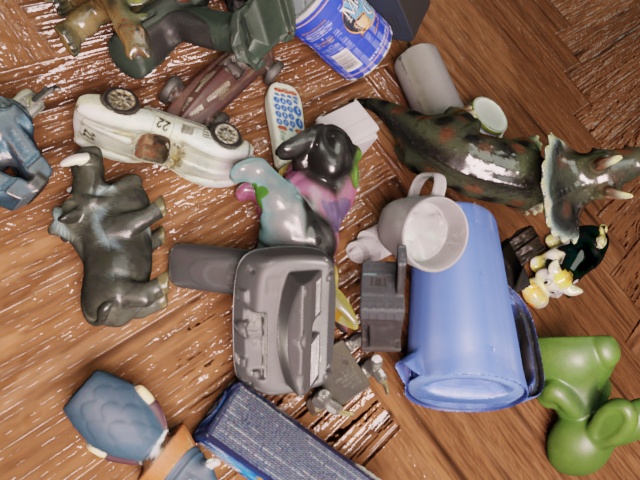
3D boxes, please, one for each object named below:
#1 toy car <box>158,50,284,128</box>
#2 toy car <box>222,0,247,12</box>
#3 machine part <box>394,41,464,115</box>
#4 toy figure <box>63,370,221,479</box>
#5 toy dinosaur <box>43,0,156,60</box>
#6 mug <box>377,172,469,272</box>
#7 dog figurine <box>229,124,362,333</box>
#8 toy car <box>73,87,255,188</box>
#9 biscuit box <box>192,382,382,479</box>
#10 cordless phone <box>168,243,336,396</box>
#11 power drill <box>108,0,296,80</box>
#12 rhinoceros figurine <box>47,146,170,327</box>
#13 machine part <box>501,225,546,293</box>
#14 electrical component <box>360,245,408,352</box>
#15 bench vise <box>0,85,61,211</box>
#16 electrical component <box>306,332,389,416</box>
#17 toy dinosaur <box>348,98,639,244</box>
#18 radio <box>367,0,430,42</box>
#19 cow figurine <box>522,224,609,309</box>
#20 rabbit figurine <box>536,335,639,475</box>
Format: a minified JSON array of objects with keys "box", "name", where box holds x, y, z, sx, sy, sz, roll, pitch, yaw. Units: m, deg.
[{"box":[-0.124,-0.210,0.702,0.089,0.053,0.202,40,53,-6],"name":"toy car"},{"box":[-0.070,-0.384,0.789,0.161,0.103,0.109,16,60,-17],"name":"toy car"},{"box":[0.179,-0.218,0.844,0.079,0.079,0.243,-8,68,-30],"name":"machine part"},{"box":[-0.152,0.178,0.479,0.154,0.064,0.058,42,17,-7],"name":"toy figure"},{"box":[-0.238,-0.339,0.642,0.199,0.104,0.472,-20,51,-12],"name":"toy dinosaur"},{"box":[0.109,-0.024,0.621,0.081,0.107,0.109,4,94,-19],"name":"mug"},{"box":[-0.001,-0.002,0.615,0.191,0.108,0.219,-29,84,-14],"name":"dog figurine"},{"box":[-0.173,-0.110,0.609,0.202,0.073,0.056,16,55,-19],"name":"toy car"},{"box":[-0.023,0.220,0.520,0.202,0.059,0.063,38,55,-5],"name":"biscuit box"},{"box":[-0.079,0.074,0.544,0.089,0.184,0.146,-25,119,-65],"name":"cordless phone"},{"box":[-0.136,-0.282,0.666,0.208,0.085,0.232,19,55,23],"name":"power drill"},{"box":[-0.211,-0.005,0.542,0.112,0.073,0.190,-10,71,-19],"name":"rhinoceros figurine"},{"box":[0.266,0.027,0.731,0.039,0.138,0.084,-10,70,3],"name":"machine part"},{"box":[0.067,0.058,0.571,0.048,0.119,0.075,0,47,6],"name":"electrical component"},{"box":[-0.369,-0.098,0.464,0.240,0.129,0.223,45,71,-22],"name":"bench vise"},{"box":[0.027,0.150,0.592,0.102,0.045,0.078,-17,75,-32],"name":"electrical component"},{"box":[0.195,-0.106,0.686,0.405,0.131,0.192,19,14,15],"name":"toy dinosaur"},{"box":[0.063,-0.389,0.776,0.131,0.229,0.073,18,79,30],"name":"radio"},{"box":[0.367,0.038,0.792,0.068,0.098,0.167,51,54,-3],"name":"cow figurine"},{"box":[0.330,0.205,0.669,0.121,0.159,0.170,6,77,-35],"name":"rabbit figurine"}]
